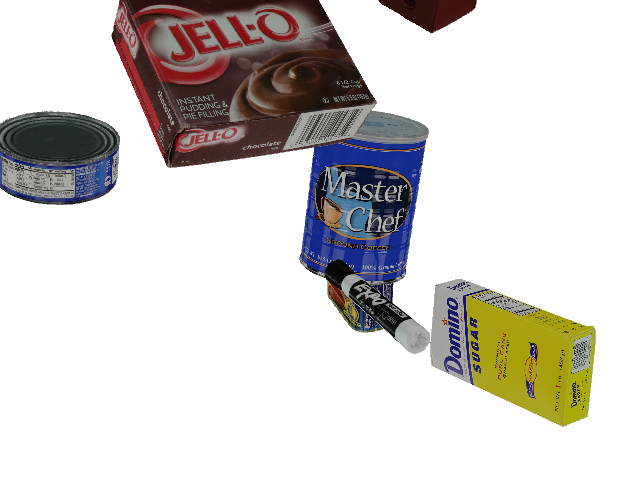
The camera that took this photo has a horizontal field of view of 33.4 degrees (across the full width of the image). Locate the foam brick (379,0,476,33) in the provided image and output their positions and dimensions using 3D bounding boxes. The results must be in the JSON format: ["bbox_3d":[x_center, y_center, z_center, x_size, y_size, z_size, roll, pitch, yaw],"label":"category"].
[{"bbox_3d":[0.079,-0.194,0.735,0.053,0.078,0.051,36,54,25],"label":"foam brick"}]

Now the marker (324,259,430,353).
[{"bbox_3d":[0.037,0.043,0.748,0.020,0.020,0.121,0,22,-30],"label":"marker"}]

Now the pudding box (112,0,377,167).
[{"bbox_3d":[-0.041,-0.088,0.553,0.113,0.090,0.039,-10,-29,-31],"label":"pudding box"}]

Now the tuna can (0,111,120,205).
[{"bbox_3d":[-0.183,-0.058,0.742,0.086,0.034,0.086,6,28,-3],"label":"tuna can"}]

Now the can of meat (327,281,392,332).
[{"bbox_3d":[0.045,0.045,1.224,0.057,0.084,0.102,-14,38,-18],"label":"can of meat"}]

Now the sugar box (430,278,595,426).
[{"bbox_3d":[0.184,0.106,1.051,0.048,0.093,0.177,-12,21,-40],"label":"sugar box"}]

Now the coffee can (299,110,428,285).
[{"bbox_3d":[0.039,-0.042,0.989,0.103,0.140,0.103,7,19,-2],"label":"coffee can"}]
